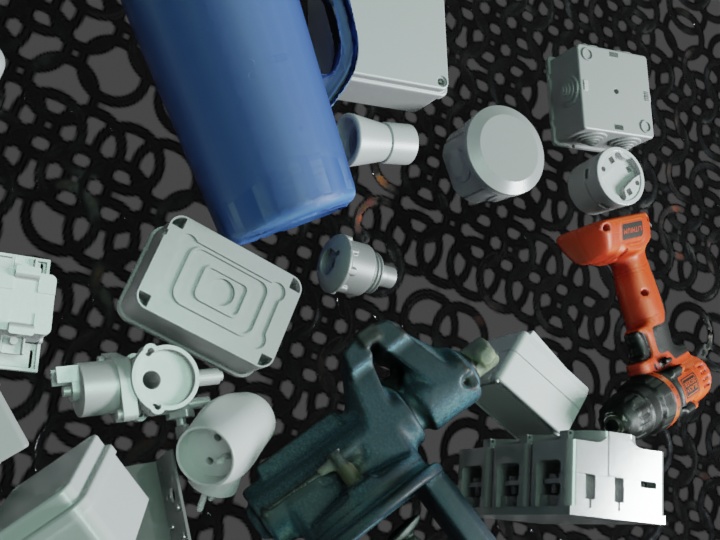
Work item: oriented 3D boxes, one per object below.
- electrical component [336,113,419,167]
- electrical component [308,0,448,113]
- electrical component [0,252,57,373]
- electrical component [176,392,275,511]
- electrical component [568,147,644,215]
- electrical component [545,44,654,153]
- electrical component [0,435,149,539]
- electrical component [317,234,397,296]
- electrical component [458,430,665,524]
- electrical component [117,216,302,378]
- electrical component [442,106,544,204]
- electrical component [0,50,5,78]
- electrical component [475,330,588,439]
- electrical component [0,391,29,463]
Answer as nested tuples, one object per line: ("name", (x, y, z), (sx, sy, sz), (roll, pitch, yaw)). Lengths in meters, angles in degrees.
("electrical component", (0.016, -0.106, 0.894), (0.065, 0.044, 0.044), (0, 78, -33))
("electrical component", (0.015, -0.197, 0.906), (0.109, 0.056, 0.108), (5, 76, -27))
("electrical component", (-0.265, 0.020, 0.700), (0.121, 0.063, 0.078), (10, 74, -26))
("electrical component", (-0.099, 0.134, 0.762), (0.043, 0.077, 0.079), (23, 107, 11))
("electrical component", (0.227, -0.081, 0.997), (0.055, 0.047, 0.055), (7, 75, -27))
("electrical component", (0.228, -0.161, 1.016), (0.100, 0.048, 0.099), (4, 77, -27))
("electrical component", (-0.185, 0.158, 0.672), (0.078, 0.113, 0.057), (-34, 100, 2))
("electrical component", (0.000, 0.000, 0.859), (0.062, 0.048, 0.048), (14, 71, -32))
("electrical component", (0.152, 0.163, 0.838), (0.089, 0.150, 0.061), (12, 73, -25))
("electrical component", (-0.110, 0.021, 0.786), (0.113, 0.057, 0.078), (30, 66, -19))
("electrical component", (0.116, -0.099, 0.940), (0.080, 0.051, 0.080), (7, 75, -27))
("electrical component", (-0.289, -0.124, 0.724), (0.053, 0.059, 0.095), (45, 62, -12))
("electrical component", (0.143, 0.101, 0.899), (0.096, 0.062, 0.061), (42, 62, -14))
("electrical component", (-0.270, 0.111, 0.649), (0.109, 0.109, 0.056), (-30, 96, -30))
